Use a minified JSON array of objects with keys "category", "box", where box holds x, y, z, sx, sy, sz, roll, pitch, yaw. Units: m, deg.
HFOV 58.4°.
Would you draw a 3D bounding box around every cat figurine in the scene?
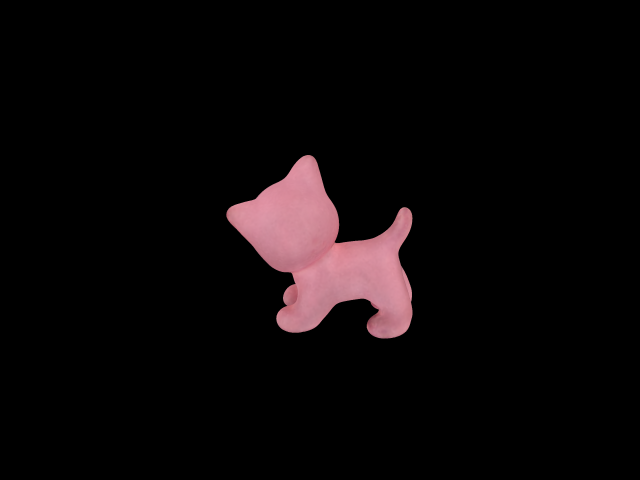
[{"category":"cat figurine","box":[0.004,0.001,0.400,0.127,0.118,0.067,1,20,4]}]
